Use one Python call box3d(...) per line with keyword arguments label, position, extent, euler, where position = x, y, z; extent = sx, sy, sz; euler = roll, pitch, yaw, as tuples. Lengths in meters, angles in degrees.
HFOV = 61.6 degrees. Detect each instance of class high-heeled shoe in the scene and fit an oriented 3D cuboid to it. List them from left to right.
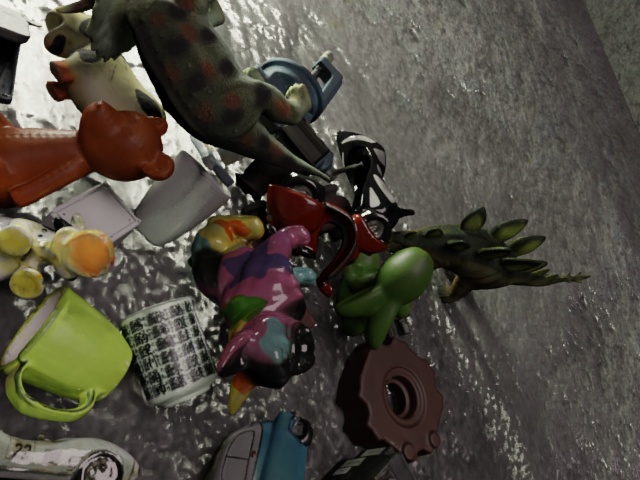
box3d(label="high-heeled shoe", position=(0.054, -0.102, 0.867), extent=(0.145, 0.086, 0.249), euler=(-2, 42, -42))

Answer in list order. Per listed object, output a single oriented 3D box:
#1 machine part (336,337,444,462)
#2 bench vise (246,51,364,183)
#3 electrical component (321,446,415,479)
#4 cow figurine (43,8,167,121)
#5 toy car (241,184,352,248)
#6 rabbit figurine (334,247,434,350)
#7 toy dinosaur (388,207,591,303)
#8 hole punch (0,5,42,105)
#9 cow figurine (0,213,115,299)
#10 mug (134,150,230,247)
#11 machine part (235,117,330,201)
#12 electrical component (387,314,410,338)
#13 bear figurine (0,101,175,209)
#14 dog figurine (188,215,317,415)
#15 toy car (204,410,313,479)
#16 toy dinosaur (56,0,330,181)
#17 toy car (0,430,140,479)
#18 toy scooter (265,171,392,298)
box3d(label="machine part", position=(0.106, 0.230, 0.779), extent=(0.179, 0.056, 0.179), euler=(20, 55, -31))
box3d(label="bench vise", position=(-0.019, -0.213, 0.862), extent=(0.223, 0.129, 0.240), euler=(40, 55, -14))
box3d(label="electrical component", position=(0.050, 0.306, 0.648), extent=(0.134, 0.115, 0.058), euler=(-25, 87, -44))
box3d(label="cow figurine", position=(-0.269, -0.206, 0.670), extent=(0.195, 0.085, 0.127), euler=(52, 51, -3))
box3d(label="toy car", position=(-0.032, -0.025, 0.794), extent=(0.202, 0.053, 0.089), euler=(-19, 86, -37))
box3d(label="rabbit figurine", position=(0.085, 0.066, 0.760), extent=(0.121, 0.170, 0.159), euler=(44, 58, 0))
box3d(label="toy dinosaur", position=(0.281, 0.037, 0.933), extent=(0.471, 0.198, 0.105), euler=(13, 63, -34))
box3d(label="hole punch", position=(-0.386, -0.218, 0.587), extent=(0.142, 0.092, 0.116), euler=(9, 31, -35))
box3d(label="cow figurine", position=(-0.279, 0.010, 0.514), extent=(0.167, 0.098, 0.068), euler=(0, 103, -11))
box3d(label="mug", position=(-0.177, -0.047, 0.659), extent=(0.107, 0.110, 0.080), euler=(-43, 107, -1))
box3d(label="machine part", position=(-0.056, -0.111, 0.763), extent=(0.139, 0.039, 0.084), euler=(-39, 102, -11))
box3d(label="electrical component", position=(0.115, 0.111, 0.873), extent=(0.063, 0.021, 0.094), euler=(-3, 71, -41))
box3d(label="bear figurine", position=(-0.258, -0.102, 0.545), extent=(0.196, 0.131, 0.120), euler=(-15, 51, -1))
box3d(label="dog figurine", position=(-0.087, 0.077, 0.602), extent=(0.192, 0.108, 0.219), euler=(9, 41, 10))
box3d(label="toy car", position=(-0.072, 0.258, 0.581), extent=(0.103, 0.109, 0.162), euler=(21, 45, -11))
box3d(label="toy dinosaur", position=(-0.141, -0.195, 0.643), extent=(0.192, 0.131, 0.404), euler=(-43, 105, -27))
box3d(label="toy car", position=(-0.259, 0.193, 0.469), extent=(0.201, 0.073, 0.056), euler=(22, 54, -31))
box3d(label="toy scooter", position=(-0.001, -0.002, 0.726), extent=(0.184, 0.075, 0.135), euler=(25, 88, -9))
